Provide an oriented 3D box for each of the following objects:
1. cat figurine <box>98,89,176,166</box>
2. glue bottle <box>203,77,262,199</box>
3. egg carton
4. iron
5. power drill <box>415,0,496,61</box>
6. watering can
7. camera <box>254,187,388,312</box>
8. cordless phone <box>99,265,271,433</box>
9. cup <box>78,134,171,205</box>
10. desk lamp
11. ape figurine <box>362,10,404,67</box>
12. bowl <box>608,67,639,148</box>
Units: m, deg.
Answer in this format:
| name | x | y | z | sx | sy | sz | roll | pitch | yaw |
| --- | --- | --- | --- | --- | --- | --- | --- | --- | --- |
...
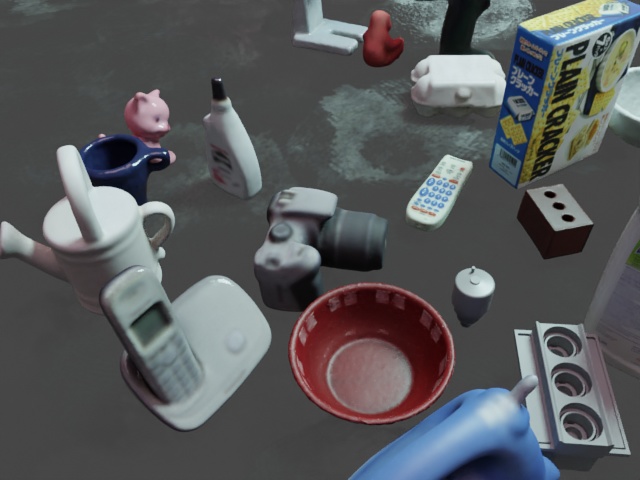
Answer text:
| name | x | y | z | sx | sy | sz | roll | pitch | yaw |
| --- | --- | --- | --- | --- | --- | --- | --- | --- | --- |
| cat figurine | -0.260 | -0.156 | 0.816 | 0.067 | 0.118 | 0.128 | 29 | 54 | 28 |
| glue bottle | -0.122 | -0.135 | 0.749 | 0.078 | 0.173 | 0.037 | 25 | 52 | 25 |
| egg carton | 0.219 | -0.242 | 0.907 | 0.150 | 0.069 | 0.107 | 1 | 46 | 4 |
| iron | 0.069 | 0.197 | 0.437 | 0.259 | 0.141 | 0.118 | -26 | 50 | -21 |
| power drill | 0.260 | -0.383 | 0.945 | 0.229 | 0.209 | 0.075 | 1 | 46 | 5 |
| watering can | -0.251 | -0.010 | 0.620 | 0.173 | 0.194 | 0.100 | -35 | 53 | -27 |
| camera | 0.006 | 0.002 | 0.659 | 0.136 | 0.101 | 0.143 | 7 | 47 | 10 |
| cordless phone | -0.123 | 0.076 | 0.535 | 0.094 | 0.185 | 0.148 | 23 | 52 | 24 |
| cup | -0.250 | -0.080 | 0.757 | 0.118 | 0.095 | 0.091 | -8 | 46 | -5 |
| desk lamp | -0.017 | -0.468 | 1.039 | 0.202 | 0.214 | 0.118 | 16 | 49 | 18 |
| ape figurine | 0.107 | -0.360 | 1.012 | 0.076 | 0.092 | 0.077 | -36 | 54 | -28 |
| bowl | 0.485 | -0.178 | 0.826 | 0.167 | 0.075 | 0.167 | -1 | 46 | 2 |
